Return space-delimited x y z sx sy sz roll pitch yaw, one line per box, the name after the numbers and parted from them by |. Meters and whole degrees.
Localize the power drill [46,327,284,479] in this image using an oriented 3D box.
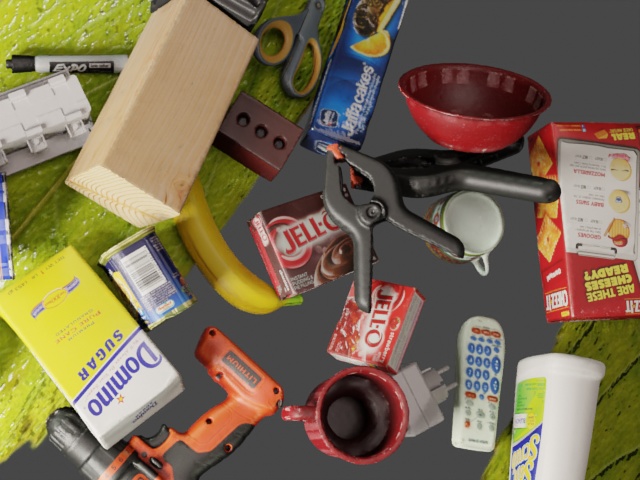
-0.140 0.175 1.021 0.184 0.057 0.187 42 74 -1 | power drill

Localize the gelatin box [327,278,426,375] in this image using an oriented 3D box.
0.057 0.085 1.081 0.030 0.073 0.089 43 64 -51 | gelatin box

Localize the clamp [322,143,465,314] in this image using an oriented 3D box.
0.065 -0.025 1.065 0.120 0.039 0.171 -22 85 -3 | clamp

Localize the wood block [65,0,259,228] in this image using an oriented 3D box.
-0.151 -0.127 1.037 0.090 0.090 0.206 33 65 -26 | wood block

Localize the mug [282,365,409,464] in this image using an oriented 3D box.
0.020 0.173 1.048 0.117 0.082 0.093 2 79 -15 | mug

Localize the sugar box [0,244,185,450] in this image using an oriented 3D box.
-0.215 0.097 0.991 0.093 0.048 0.176 -38 67 -18 | sugar box

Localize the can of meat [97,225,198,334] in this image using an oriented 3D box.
-0.165 0.040 1.017 0.057 0.102 0.084 -32 91 -17 | can of meat

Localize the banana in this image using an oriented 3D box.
-0.102 0.006 1.077 0.198 0.037 0.069 52 43 -3 | banana

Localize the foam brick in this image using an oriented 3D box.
-0.065 -0.106 1.098 0.078 0.051 0.053 31 73 -7 | foam brick

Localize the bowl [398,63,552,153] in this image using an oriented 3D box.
0.161 -0.136 1.134 0.162 0.162 0.055 -5 120 -16 | bowl

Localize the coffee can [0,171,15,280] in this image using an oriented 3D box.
-0.355 -0.008 0.975 0.140 0.103 0.103 -5 80 -16 | coffee can

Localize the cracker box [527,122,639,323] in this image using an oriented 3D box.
0.323 -0.020 1.173 0.164 0.072 0.214 -1 80 -14 | cracker box

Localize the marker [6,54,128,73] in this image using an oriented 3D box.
-0.255 -0.178 1.079 0.121 0.020 0.020 -2 80 -15 | marker

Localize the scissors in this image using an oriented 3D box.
-0.021 -0.252 1.144 0.096 0.016 0.201 20 73 -36 | scissors

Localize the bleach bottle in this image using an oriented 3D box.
0.230 0.245 1.078 0.068 0.103 0.251 13 75 -14 | bleach bottle

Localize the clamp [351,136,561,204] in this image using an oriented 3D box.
0.139 -0.069 1.109 0.210 0.164 0.036 -6 114 -9 | clamp

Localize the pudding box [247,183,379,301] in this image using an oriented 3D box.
-0.007 0.001 1.086 0.113 0.039 0.090 -20 85 -34 | pudding box
